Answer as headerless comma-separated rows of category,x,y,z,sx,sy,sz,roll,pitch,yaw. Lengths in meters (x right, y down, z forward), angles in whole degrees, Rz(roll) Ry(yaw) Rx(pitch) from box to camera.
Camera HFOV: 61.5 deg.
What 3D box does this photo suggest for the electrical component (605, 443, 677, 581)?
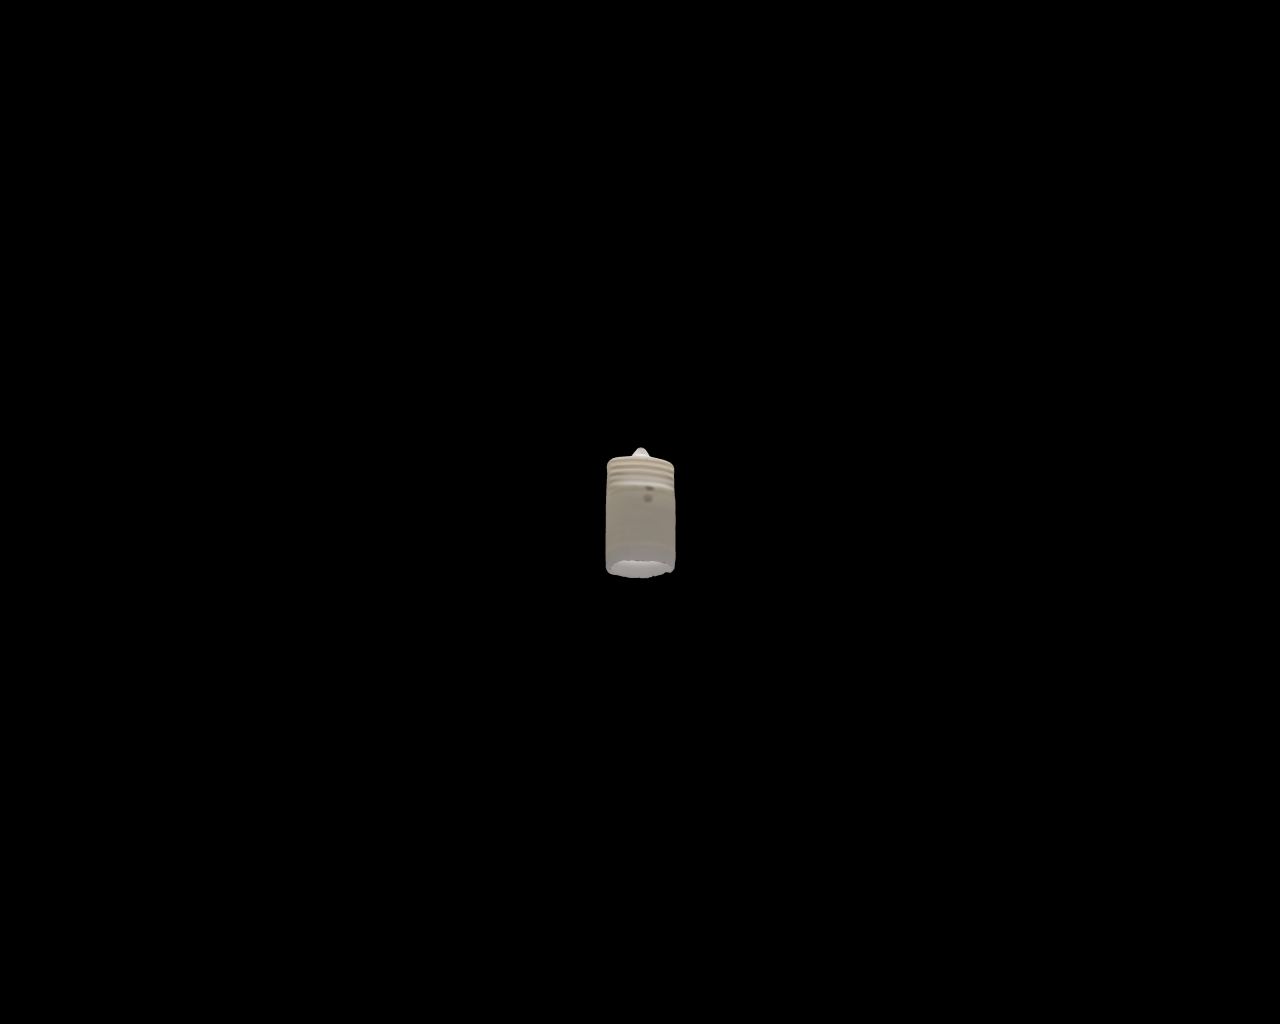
electrical component,0.001,-0.003,0.650,0.043,0.081,0.043,0,-18,0
